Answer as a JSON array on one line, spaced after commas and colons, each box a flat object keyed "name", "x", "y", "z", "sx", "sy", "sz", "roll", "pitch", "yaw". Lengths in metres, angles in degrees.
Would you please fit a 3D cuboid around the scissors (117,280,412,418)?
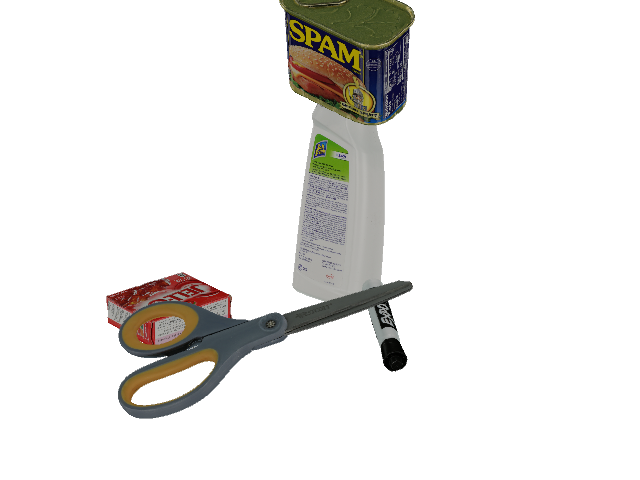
[{"name": "scissors", "x": -0.048, "y": 0.050, "z": 0.709, "sx": 0.201, "sy": 0.016, "sz": 0.096, "roll": -29, "pitch": 49, "yaw": -15}]

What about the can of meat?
[{"name": "can of meat", "x": 0.020, "y": -0.145, "z": 0.814, "sx": 0.102, "sy": 0.084, "sz": 0.057, "roll": 30, "pitch": 57, "yaw": 26}]

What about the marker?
[{"name": "marker", "x": 0.052, "y": 0.068, "z": 0.872, "sx": 0.020, "sy": 0.020, "sz": 0.121, "roll": 0, "pitch": 28, "yaw": -7}]

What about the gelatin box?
[{"name": "gelatin box", "x": -0.135, "y": 0.061, "z": 0.959, "sx": 0.089, "sy": 0.030, "sz": 0.073, "roll": -18, "pitch": 27, "yaw": -39}]

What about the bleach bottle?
[{"name": "bleach bottle", "x": 0.030, "y": -0.061, "z": 1.134, "sx": 0.103, "sy": 0.251, "sz": 0.067, "roll": 16, "pitch": 16, "yaw": 36}]
